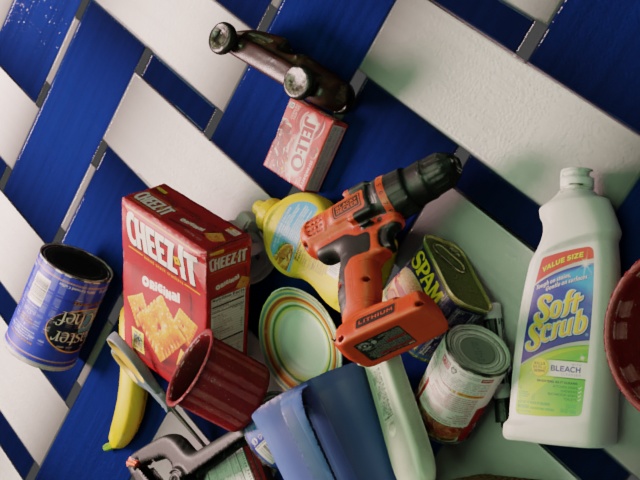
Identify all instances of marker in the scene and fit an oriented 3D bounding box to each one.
[{"bbox_3d":[0.174,0.122,1.041,0.020,0.020,0.121,-13,78,38],"label":"marker"}]

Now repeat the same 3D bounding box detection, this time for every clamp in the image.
[{"bbox_3d":[-0.152,0.289,1.232,0.210,0.036,0.164,-3,81,44],"label":"clamp"}]

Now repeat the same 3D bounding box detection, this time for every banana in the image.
[{"bbox_3d":[-0.249,0.186,1.372,0.070,0.037,0.198,13,94,38],"label":"banana"}]

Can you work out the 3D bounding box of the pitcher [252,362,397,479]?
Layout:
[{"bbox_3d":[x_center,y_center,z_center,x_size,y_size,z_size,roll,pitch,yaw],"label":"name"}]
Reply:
[{"bbox_3d":[0.035,0.251,1.057,0.145,0.148,0.243,-46,65,50],"label":"pitcher"}]

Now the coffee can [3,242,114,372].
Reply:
[{"bbox_3d":[-0.349,0.089,1.421,0.103,0.102,0.140,38,109,35],"label":"coffee can"}]

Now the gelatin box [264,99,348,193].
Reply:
[{"bbox_3d":[-0.017,-0.108,1.212,0.073,0.030,0.089,34,108,36],"label":"gelatin box"}]

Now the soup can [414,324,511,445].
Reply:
[{"bbox_3d":[0.133,0.138,1.022,0.069,0.068,0.102,49,135,31],"label":"soup can"}]

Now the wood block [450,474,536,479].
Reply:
[{"bbox_3d":[0.165,0.327,0.984,0.091,0.090,0.206,-3,84,39],"label":"wood block"}]

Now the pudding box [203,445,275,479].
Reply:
[{"bbox_3d":[-0.101,0.296,1.240,0.114,0.039,0.090,-36,63,30],"label":"pudding box"}]

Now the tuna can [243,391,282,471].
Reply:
[{"bbox_3d":[-0.042,0.210,1.168,0.034,0.085,0.086,-47,59,29],"label":"tuna can"}]

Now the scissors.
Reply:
[{"bbox_3d":[-0.196,0.194,1.308,0.201,0.016,0.096,53,160,-9],"label":"scissors"}]

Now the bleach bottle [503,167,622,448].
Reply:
[{"bbox_3d":[0.225,0.060,0.978,0.103,0.067,0.251,-2,83,38],"label":"bleach bottle"}]

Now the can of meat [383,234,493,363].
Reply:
[{"bbox_3d":[0.113,0.060,1.062,0.084,0.057,0.102,-52,37,27],"label":"can of meat"}]

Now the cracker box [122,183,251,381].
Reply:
[{"bbox_3d":[-0.160,0.065,1.243,0.164,0.071,0.214,30,128,38],"label":"cracker box"}]

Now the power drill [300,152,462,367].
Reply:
[{"bbox_3d":[0.069,0.016,1.032,0.185,0.057,0.187,-30,44,24],"label":"power drill"}]

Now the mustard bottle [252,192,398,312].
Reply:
[{"bbox_3d":[-0.007,0.002,1.176,0.192,0.058,0.096,32,104,37],"label":"mustard bottle"}]

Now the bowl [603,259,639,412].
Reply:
[{"bbox_3d":[0.324,0.081,0.896,0.162,0.055,0.162,-4,84,39],"label":"bowl"}]

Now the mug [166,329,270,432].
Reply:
[{"bbox_3d":[-0.114,0.160,1.161,0.117,0.081,0.093,-39,27,45],"label":"mug"}]
